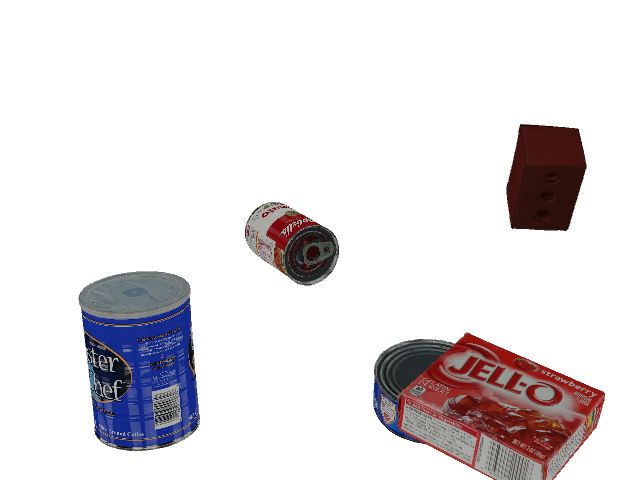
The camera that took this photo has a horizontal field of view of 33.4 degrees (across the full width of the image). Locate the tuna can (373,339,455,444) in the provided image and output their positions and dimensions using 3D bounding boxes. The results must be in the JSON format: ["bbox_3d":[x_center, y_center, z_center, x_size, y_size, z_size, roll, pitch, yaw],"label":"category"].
[{"bbox_3d":[0.081,0.110,0.780,0.086,0.034,0.086,1,30,-1],"label":"tuna can"}]

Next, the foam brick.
[{"bbox_3d":[0.194,-0.054,0.925,0.053,0.051,0.078,3,-44,1],"label":"foam brick"}]

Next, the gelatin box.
[{"bbox_3d":[0.097,0.092,0.580,0.089,0.030,0.073,24,37,30],"label":"gelatin box"}]

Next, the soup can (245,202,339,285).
[{"bbox_3d":[-0.033,0.002,1.185,0.068,0.068,0.102,0,17,-30],"label":"soup can"}]

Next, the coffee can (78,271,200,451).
[{"bbox_3d":[-0.169,0.112,1.010,0.103,0.140,0.103,-2,19,1],"label":"coffee can"}]
